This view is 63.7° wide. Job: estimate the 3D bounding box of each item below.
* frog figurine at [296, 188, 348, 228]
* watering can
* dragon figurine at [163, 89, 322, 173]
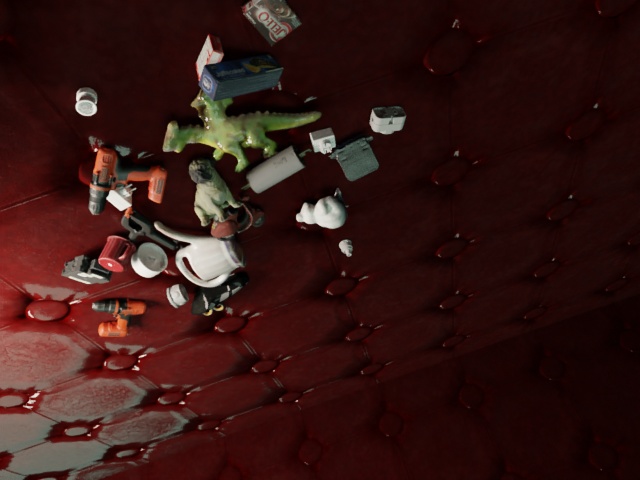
[{"bbox_3d":[0.005,-0.086,1.709,0.160,0.124,0.135,-22,164,-15],"label":"frog figurine"},{"bbox_3d":[-0.381,0.032,1.708,0.224,0.106,0.340,-22,133,2],"label":"watering can"},{"bbox_3d":[-0.215,-0.321,1.344,0.410,0.125,0.237,-29,134,-1],"label":"dragon figurine"}]
